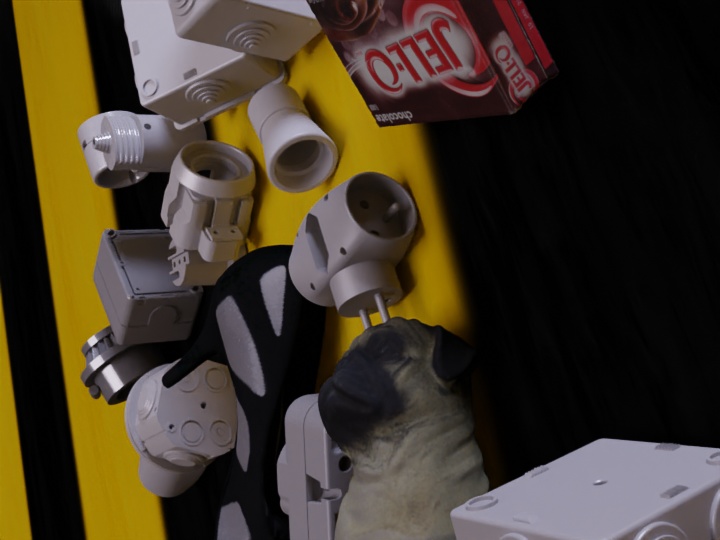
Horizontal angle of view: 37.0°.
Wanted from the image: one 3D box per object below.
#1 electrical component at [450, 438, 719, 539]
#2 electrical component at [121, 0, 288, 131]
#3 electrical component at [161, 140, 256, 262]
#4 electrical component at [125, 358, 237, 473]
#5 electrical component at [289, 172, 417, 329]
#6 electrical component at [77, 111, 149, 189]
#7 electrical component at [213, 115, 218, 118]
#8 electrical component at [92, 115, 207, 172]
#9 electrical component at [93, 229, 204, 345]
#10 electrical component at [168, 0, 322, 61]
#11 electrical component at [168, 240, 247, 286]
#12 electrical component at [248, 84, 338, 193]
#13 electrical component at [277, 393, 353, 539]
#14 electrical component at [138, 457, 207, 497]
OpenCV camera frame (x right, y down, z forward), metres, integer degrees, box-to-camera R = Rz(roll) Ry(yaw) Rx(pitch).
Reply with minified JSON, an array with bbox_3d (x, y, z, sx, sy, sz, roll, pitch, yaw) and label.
[{"bbox_3d":[0.093,0.098,0.390,0.100,0.100,0.048,-8,98,59],"label":"electrical component"},{"bbox_3d":[-0.104,-0.152,0.705,0.100,0.048,0.099,-21,71,22],"label":"electrical component"},{"bbox_3d":[-0.104,-0.052,0.745,0.078,0.058,0.057,56,140,41],"label":"electrical component"},{"bbox_3d":[-0.123,0.102,0.770,0.051,0.080,0.080,-30,67,50],"label":"electrical component"},{"bbox_3d":[0.000,0.000,0.588,0.077,0.043,0.079,-48,54,50],"label":"electrical component"},{"bbox_3d":[-0.209,-0.101,0.920,0.055,0.055,0.047,-43,61,52],"label":"electrical component"},{"bbox_3d":[-0.118,-0.138,0.773,0.055,0.048,0.066,-123,41,-51],"label":"electrical component"},{"bbox_3d":[-0.162,-0.096,0.814,0.043,0.081,0.043,9,100,59],"label":"electrical component"},{"bbox_3d":[-0.174,0.010,0.863,0.096,0.062,0.061,58,139,39],"label":"electrical component"},{"bbox_3d":[-0.070,-0.177,0.638,0.048,0.100,0.099,-32,65,42],"label":"electrical component"},{"bbox_3d":[-0.109,-0.007,0.768,0.040,0.046,0.040,9,100,59],"label":"electrical component"},{"bbox_3d":[-0.044,-0.084,0.659,0.065,0.044,0.044,63,142,42],"label":"electrical component"},{"bbox_3d":[-0.009,0.118,0.604,0.059,0.054,0.095,-1,92,59],"label":"electrical component"},{"bbox_3d":[-0.151,0.126,0.853,0.079,0.043,0.077,63,142,35],"label":"electrical component"}]
